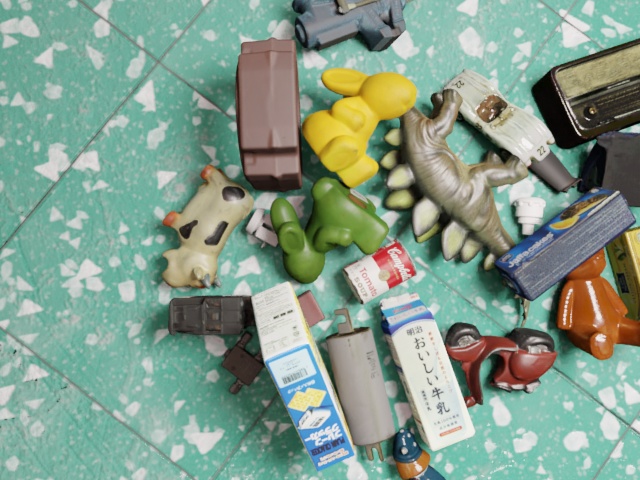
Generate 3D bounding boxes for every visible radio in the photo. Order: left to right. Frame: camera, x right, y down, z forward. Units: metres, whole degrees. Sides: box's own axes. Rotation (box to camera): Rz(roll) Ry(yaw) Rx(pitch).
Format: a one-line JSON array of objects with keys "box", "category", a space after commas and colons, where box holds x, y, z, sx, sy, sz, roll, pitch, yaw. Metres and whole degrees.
[{"box": [0.492, -0.248, 0.900, 0.230, 0.073, 0.131, -19, 87, -3], "category": "radio"}]

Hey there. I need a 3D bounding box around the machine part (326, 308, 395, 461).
[{"box": [0.064, 0.227, 0.846, 0.079, 0.079, 0.243, -12, 86, -3], "category": "machine part"}]

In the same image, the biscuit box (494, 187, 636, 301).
[{"box": [0.368, 0.005, 0.814, 0.203, 0.059, 0.062, -37, 106, 1], "category": "biscuit box"}]

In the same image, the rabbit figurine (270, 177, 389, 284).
[{"box": [-0.002, -0.003, 0.830, 0.159, 0.121, 0.170, 27, 111, -34], "category": "rabbit figurine"}]

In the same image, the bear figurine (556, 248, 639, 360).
[{"box": [0.436, 0.074, 0.850, 0.120, 0.132, 0.195, -8, 92, -7], "category": "bear figurine"}]

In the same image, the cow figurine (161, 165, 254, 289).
[{"box": [-0.180, -0.007, 0.850, 0.127, 0.085, 0.195, 37, 89, 9], "category": "cow figurine"}]

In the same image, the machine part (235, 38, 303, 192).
[{"box": [-0.072, -0.180, 0.808, 0.087, 0.201, 0.201, -4, 86, -1], "category": "machine part"}]

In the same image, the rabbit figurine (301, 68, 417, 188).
[{"box": [0.064, -0.186, 0.808, 0.173, 0.121, 0.162, -39, 52, 18], "category": "rabbit figurine"}]

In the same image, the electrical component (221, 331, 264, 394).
[{"box": [-0.127, 0.199, 0.867, 0.063, 0.021, 0.094, 36, 86, 1], "category": "electrical component"}]

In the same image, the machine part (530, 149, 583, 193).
[{"box": [0.376, -0.134, 0.906, 0.139, 0.039, 0.084, 43, 77, 3], "category": "machine part"}]

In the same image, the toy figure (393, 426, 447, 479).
[{"box": [0.158, 0.368, 0.846, 0.058, 0.064, 0.154, -34, 89, 5], "category": "toy figure"}]

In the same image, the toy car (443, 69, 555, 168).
[{"box": [0.290, -0.200, 0.881, 0.073, 0.056, 0.202, -43, 72, -5], "category": "toy car"}]

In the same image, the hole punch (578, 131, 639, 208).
[{"box": [0.495, -0.116, 0.870, 0.142, 0.092, 0.115, 7, 104, 2], "category": "hole punch"}]

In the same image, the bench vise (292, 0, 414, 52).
[{"box": [0.040, -0.422, 0.872, 0.224, 0.129, 0.240, -24, 94, -3], "category": "bench vise"}]

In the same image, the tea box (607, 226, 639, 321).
[{"box": [0.549, 0.059, 0.882, 0.098, 0.068, 0.169, -12, 86, -3], "category": "tea box"}]

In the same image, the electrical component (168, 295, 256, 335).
[{"box": [-0.155, 0.113, 0.827, 0.134, 0.115, 0.058, 0, 88, -1], "category": "electrical component"}]

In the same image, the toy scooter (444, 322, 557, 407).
[{"box": [0.283, 0.205, 0.858, 0.184, 0.075, 0.135, 6, 95, -5], "category": "toy scooter"}]

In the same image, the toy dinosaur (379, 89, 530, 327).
[{"box": [0.223, -0.075, 0.868, 0.198, 0.105, 0.471, -42, 90, 3], "category": "toy dinosaur"}]
